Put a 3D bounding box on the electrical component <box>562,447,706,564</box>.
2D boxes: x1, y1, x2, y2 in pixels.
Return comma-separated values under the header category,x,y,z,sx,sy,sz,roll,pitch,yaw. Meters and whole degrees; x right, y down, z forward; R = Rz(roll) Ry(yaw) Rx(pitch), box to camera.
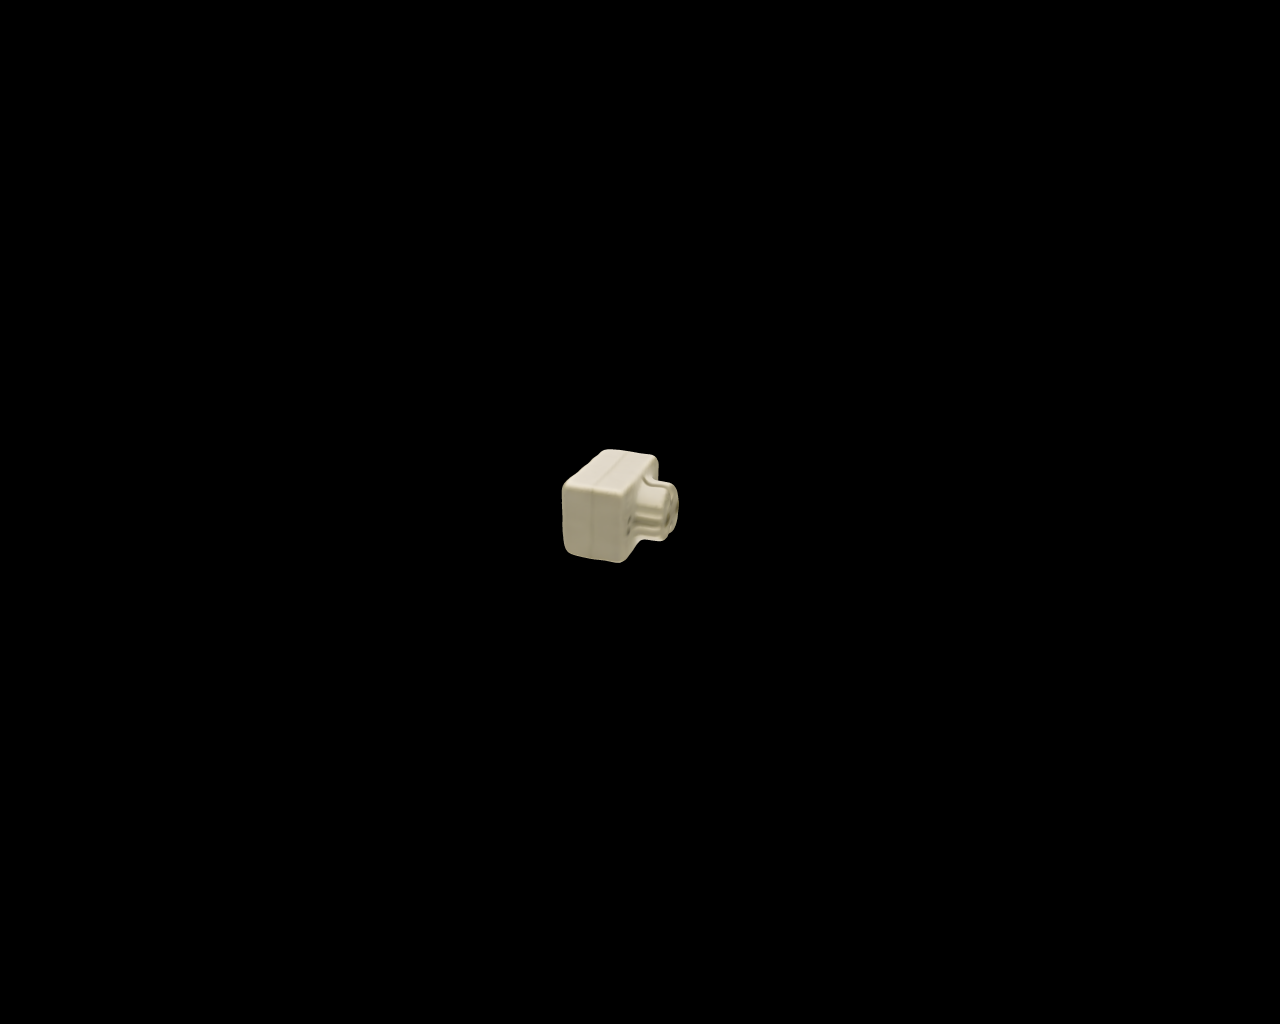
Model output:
category,x,y,z,sx,sy,sz,roll,pitch,yaw
electrical component,0.001,-0.003,0.650,0.077,0.047,0.066,8,26,18
